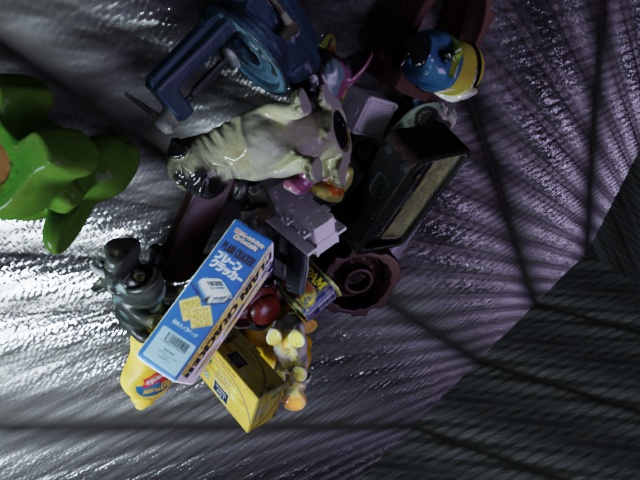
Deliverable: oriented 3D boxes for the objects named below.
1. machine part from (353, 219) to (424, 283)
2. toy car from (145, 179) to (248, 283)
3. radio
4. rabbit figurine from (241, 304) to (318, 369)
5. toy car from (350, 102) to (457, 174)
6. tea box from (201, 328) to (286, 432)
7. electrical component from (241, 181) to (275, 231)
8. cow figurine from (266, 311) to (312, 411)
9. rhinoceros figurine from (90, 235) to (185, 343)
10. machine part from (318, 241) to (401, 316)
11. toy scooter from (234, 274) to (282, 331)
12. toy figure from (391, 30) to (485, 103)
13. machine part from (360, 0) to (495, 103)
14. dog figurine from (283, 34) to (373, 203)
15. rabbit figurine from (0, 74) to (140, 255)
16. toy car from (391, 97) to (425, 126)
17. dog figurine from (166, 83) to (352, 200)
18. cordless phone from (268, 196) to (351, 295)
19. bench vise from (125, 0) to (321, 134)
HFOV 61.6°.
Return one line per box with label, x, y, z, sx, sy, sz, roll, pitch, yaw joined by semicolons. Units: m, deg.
machine part;0.149;0.005;1.165;0.079;0.079;0.243;7;117;-55
toy car;-0.171;-0.028;0.738;0.089;0.053;0.202;13;113;-34
radio;0.126;-0.077;0.871;0.131;0.073;0.229;-13;146;-38
rabbit figurine;-0.080;0.199;1.052;0.162;0.122;0.173;-41;129;-9
toy car;0.134;-0.170;0.905;0.202;0.056;0.073;-26;158;21
tea box;-0.145;0.238;0.949;0.068;0.170;0.098;-19;136;-43
electrical component;-0.093;-0.052;0.782;0.045;0.102;0.078;-22;111;1
cow figurine;-0.053;0.220;0.979;0.098;0.068;0.167;-75;162;-73
rhinoceros figurine;-0.240;0.065;0.706;0.073;0.112;0.190;-53;169;-34
machine part;0.074;0.076;1.102;0.179;0.056;0.179;-7;123;-11
toy scooter;-0.129;0.093;0.909;0.184;0.075;0.135;0;123;-47
toy figure;0.173;-0.247;0.752;0.180;0.082;0.089;5;122;-51
machine part;0.166;-0.323;0.821;0.201;0.087;0.201;-3;125;-51
dog figurine;0.007;-0.171;0.764;0.191;0.109;0.219;5;117;-53
rabbit figurine;-0.253;-0.062;0.539;0.159;0.121;0.170;-56;164;17
toy car;0.174;-0.174;0.979;0.109;0.103;0.161;15;110;-56
dog figurine;-0.071;-0.111;0.656;0.172;0.191;0.121;-3;86;-64
cordless phone;-0.002;-0.002;0.962;0.184;0.089;0.146;-33;146;-34
bench vise;-0.101;-0.218;0.561;0.240;0.129;0.223;-50;147;-9
